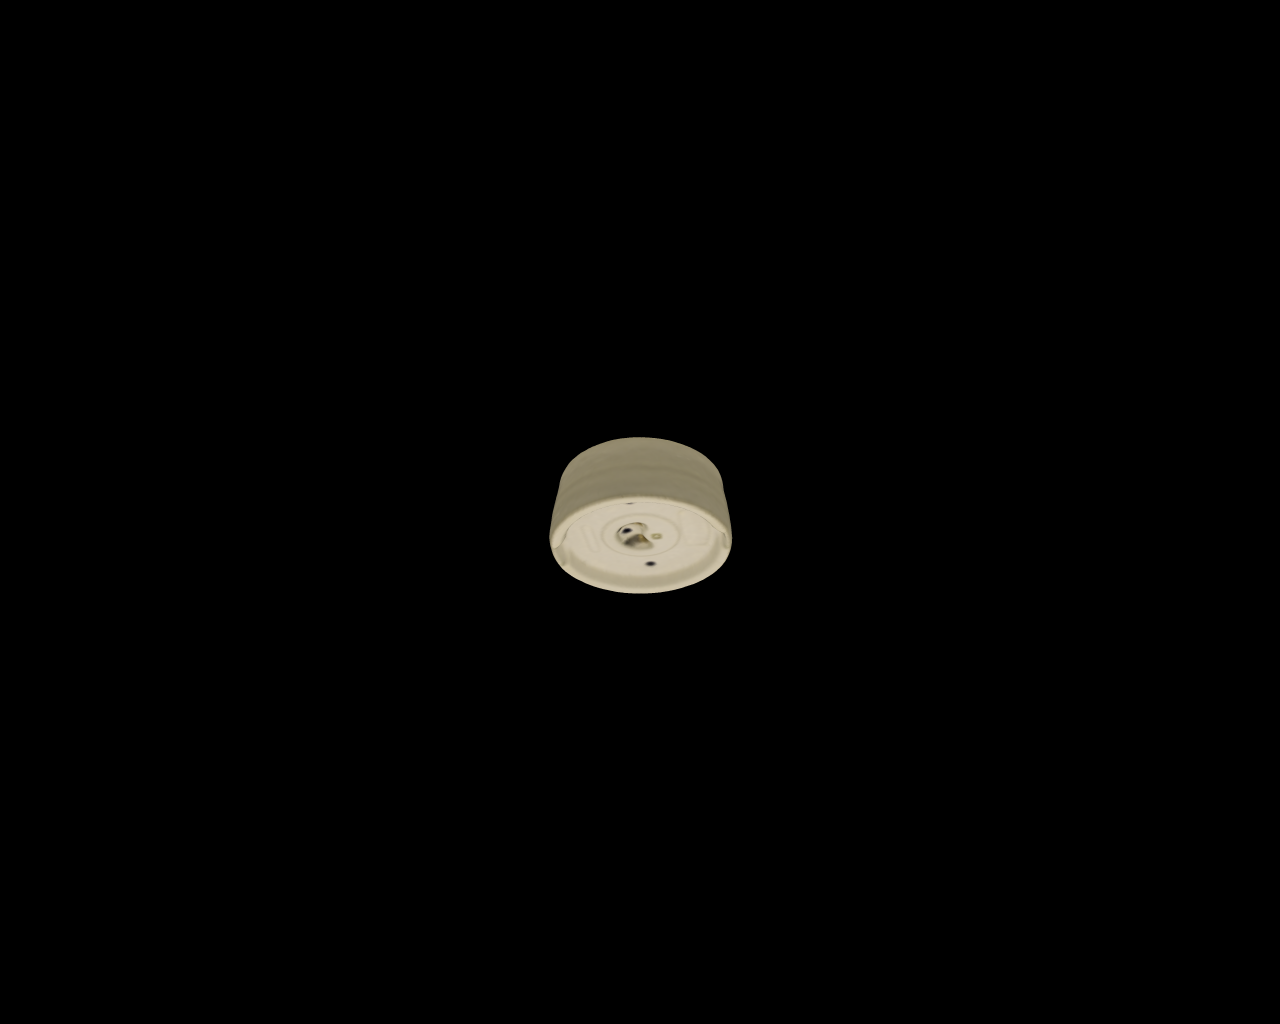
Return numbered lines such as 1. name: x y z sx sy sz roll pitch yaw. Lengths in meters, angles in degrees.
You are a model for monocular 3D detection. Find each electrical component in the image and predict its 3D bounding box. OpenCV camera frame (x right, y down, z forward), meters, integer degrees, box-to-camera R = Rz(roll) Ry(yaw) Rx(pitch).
1. electrical component: 0.001 -0.003 0.650 0.108 0.060 0.108 0 -34 0
